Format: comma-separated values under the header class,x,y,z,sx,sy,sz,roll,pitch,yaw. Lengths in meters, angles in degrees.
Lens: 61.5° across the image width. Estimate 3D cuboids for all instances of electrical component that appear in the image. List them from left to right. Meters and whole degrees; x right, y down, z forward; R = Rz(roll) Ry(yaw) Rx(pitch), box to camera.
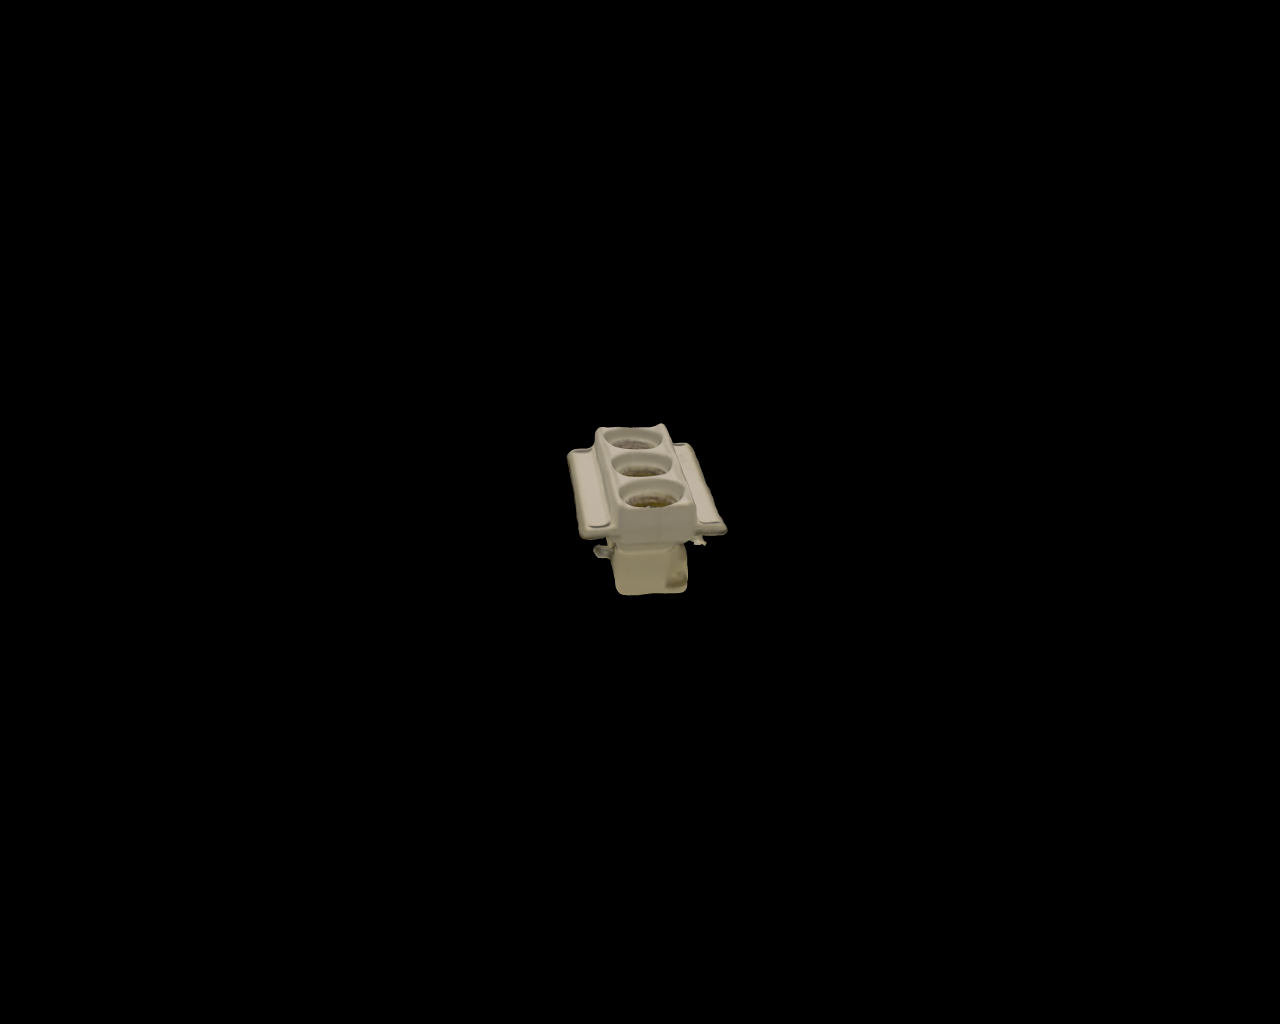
class,x,y,z,sx,sy,sz,roll,pitch,yaw
electrical component,0.001,-0.003,0.650,0.079,0.063,0.121,-3,26,-7
